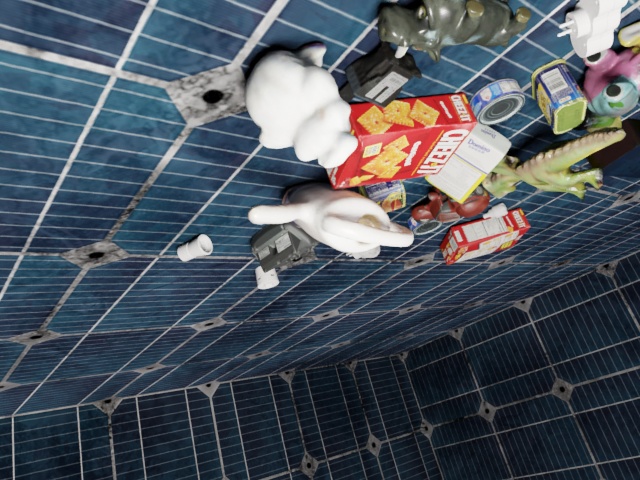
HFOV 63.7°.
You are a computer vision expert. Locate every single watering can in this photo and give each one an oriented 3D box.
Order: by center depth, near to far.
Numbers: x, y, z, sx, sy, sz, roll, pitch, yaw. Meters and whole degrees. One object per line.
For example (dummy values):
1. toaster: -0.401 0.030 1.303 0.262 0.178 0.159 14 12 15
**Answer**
1. watering can: 0.003 -0.045 0.899 0.347 0.226 0.103 10 101 -32

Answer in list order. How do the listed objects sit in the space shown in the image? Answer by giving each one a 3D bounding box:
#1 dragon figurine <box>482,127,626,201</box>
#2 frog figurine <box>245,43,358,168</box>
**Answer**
1. dragon figurine: 0.399 -0.147 1.000 0.242 0.123 0.407 1 170 13
2. frog figurine: -0.027 -0.155 0.646 0.122 0.162 0.135 10 146 -44
